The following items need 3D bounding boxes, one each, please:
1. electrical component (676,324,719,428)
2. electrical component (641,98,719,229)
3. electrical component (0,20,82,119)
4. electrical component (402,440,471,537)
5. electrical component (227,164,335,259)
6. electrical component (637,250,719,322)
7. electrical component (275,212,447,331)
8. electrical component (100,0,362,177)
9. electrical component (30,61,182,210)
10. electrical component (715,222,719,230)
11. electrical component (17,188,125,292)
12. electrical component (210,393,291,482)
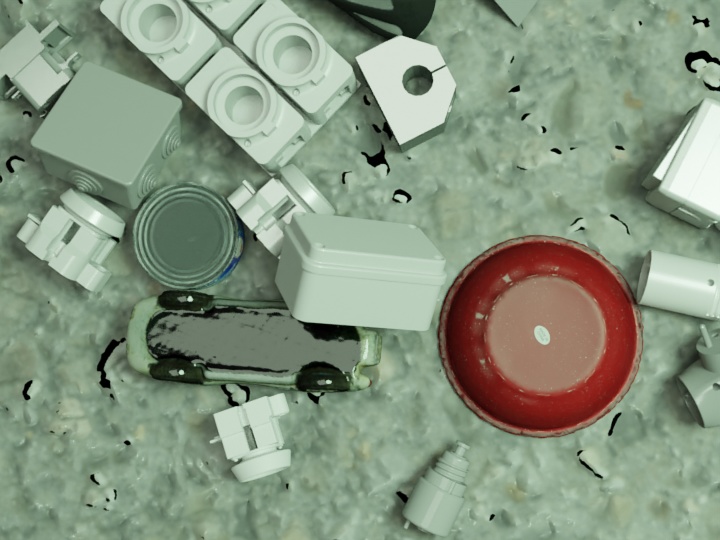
[{"bbox_3d":[0.279,0.070,0.813,0.077,0.044,0.079,-26,110,3],"label":"electrical component"},{"bbox_3d":[0.264,-0.088,0.825,0.061,0.062,0.096,27,89,6],"label":"electrical component"},{"bbox_3d":[-0.263,-0.162,0.884,0.081,0.042,0.063,-42,86,1],"label":"electrical component"},{"bbox_3d":[0.064,0.169,0.834,0.040,0.040,0.078,26,88,6],"label":"electrical component"},{"bbox_3d":[-0.058,-0.046,0.851,0.057,0.058,0.078,-42,84,4],"label":"electrical component"},{"bbox_3d":[0.259,0.014,0.827,0.081,0.043,0.043,13,87,6],"label":"electrical component"},{"bbox_3d":[0.000,0.000,0.809,0.113,0.078,0.057,6,113,-21],"label":"electrical component"},{"bbox_3d":[-0.104,-0.180,0.863,0.186,0.060,0.105,44,90,6],"label":"electrical component"},{"bbox_3d":[-0.199,-0.106,0.858,0.100,0.048,0.099,23,65,6],"label":"electrical component"},{"bbox_3d":[0.330,-0.051,0.817,0.062,0.061,0.096,45,91,6],"label":"electrical component"},{"bbox_3d":[-0.227,-0.028,0.864,0.078,0.058,0.057,36,92,6],"label":"electrical component"},{"bbox_3d":[-0.083,0.134,0.847,0.066,0.048,0.055,-19,77,3],"label":"electrical component"}]
